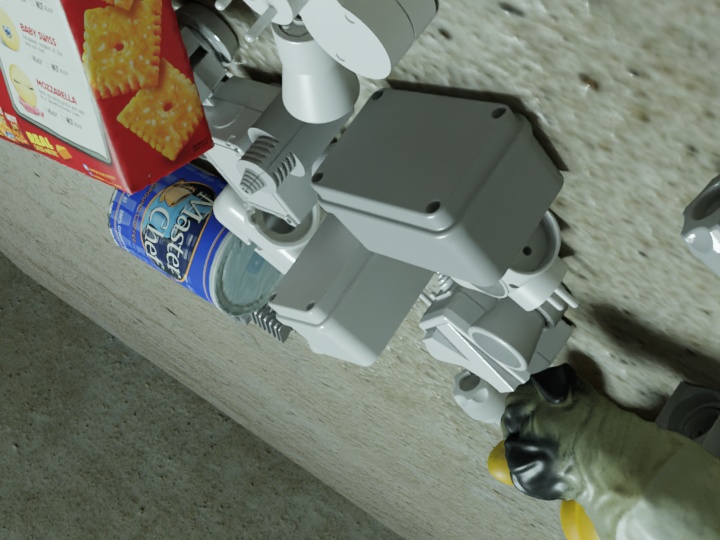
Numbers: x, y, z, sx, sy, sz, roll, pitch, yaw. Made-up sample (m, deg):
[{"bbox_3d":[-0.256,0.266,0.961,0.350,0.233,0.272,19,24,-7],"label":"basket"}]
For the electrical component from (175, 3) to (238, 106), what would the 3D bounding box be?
[{"bbox_3d":[-0.111,-0.135,0.682,0.048,0.055,0.066,17,155,53],"label":"electrical component"}]

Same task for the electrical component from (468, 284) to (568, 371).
[{"bbox_3d":[0.102,0.030,0.688,0.045,0.055,0.045,34,165,11],"label":"electrical component"}]

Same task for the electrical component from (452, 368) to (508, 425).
[{"bbox_3d":[0.111,0.113,0.941,0.043,0.043,0.062,19,157,50],"label":"electrical component"}]

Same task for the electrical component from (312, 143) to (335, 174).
[{"bbox_3d":[0.002,-0.060,0.679,0.040,0.040,0.078,45,163,-28],"label":"electrical component"}]

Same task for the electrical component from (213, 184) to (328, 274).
[{"bbox_3d":[-0.066,-0.042,0.861,0.095,0.053,0.059,40,165,-9],"label":"electrical component"}]

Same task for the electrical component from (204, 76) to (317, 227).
[{"bbox_3d":[-0.058,-0.078,0.721,0.062,0.061,0.096,23,159,43],"label":"electrical component"}]

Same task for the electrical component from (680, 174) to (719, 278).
[{"bbox_3d":[0.168,-0.010,0.447,0.062,0.043,0.043,39,165,-12],"label":"electrical component"}]

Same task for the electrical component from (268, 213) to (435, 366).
[{"bbox_3d":[0.000,0.000,0.723,0.057,0.113,0.078,41,165,-25],"label":"electrical component"}]

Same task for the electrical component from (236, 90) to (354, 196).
[{"bbox_3d":[-0.045,-0.078,0.653,0.043,0.081,0.043,35,165,11],"label":"electrical component"}]

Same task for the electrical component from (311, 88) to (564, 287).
[{"bbox_3d":[0.038,-0.047,0.565,0.113,0.078,0.057,19,160,49],"label":"electrical component"}]

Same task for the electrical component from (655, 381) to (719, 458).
[{"bbox_3d":[0.223,0.107,0.672,0.064,0.042,0.081,45,164,-23],"label":"electrical component"}]

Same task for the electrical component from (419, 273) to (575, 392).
[{"bbox_3d":[0.085,0.038,0.740,0.096,0.061,0.062,39,165,-5],"label":"electrical component"}]

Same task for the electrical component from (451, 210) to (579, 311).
[{"bbox_3d":[0.095,-0.002,0.633,0.079,0.044,0.077,40,165,-8],"label":"electrical component"}]

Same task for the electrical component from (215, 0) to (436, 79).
[{"bbox_3d":[-0.033,-0.134,0.474,0.138,0.073,0.052,45,163,-26],"label":"electrical component"}]

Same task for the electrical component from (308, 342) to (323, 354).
[{"bbox_3d":[-0.048,0.051,1.125,0.044,0.044,0.065,21,154,46],"label":"electrical component"}]

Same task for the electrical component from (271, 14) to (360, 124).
[{"bbox_3d":[-0.026,-0.116,0.578,0.044,0.044,0.065,31,159,23],"label":"electrical component"}]

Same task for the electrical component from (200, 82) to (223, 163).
[{"bbox_3d":[-0.106,-0.111,0.764,0.077,0.044,0.079,41,165,-12],"label":"electrical component"}]

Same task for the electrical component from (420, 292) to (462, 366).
[{"bbox_3d":[0.074,0.041,0.810,0.079,0.043,0.077,44,164,-22],"label":"electrical component"}]
